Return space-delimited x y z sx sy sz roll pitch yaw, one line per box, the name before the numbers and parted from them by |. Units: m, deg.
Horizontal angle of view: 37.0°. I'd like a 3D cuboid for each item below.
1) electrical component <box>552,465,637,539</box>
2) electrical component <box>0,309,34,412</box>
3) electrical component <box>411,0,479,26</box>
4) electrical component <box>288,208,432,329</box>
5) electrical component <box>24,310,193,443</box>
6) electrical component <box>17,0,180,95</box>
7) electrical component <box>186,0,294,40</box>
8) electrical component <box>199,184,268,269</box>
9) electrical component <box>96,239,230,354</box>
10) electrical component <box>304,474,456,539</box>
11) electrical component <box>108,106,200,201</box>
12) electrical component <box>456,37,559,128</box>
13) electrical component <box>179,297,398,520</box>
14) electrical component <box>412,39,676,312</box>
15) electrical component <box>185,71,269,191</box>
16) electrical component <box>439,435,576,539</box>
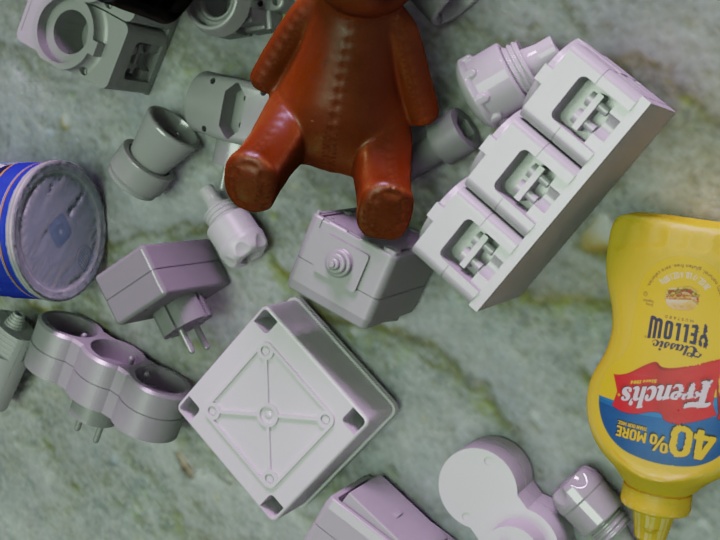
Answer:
electrical component | 0.149 0.152 0.662 0.061 0.035 0.035 47 111 12
electrical component | -0.284 0.068 0.849 0.043 0.043 0.081 35 108 18
electrical component | 0.051 -0.186 0.668 0.055 0.055 0.047 -39 82 22
electrical component | 0.000 0.000 0.683 0.062 0.096 0.061 29 108 20
electrical component | -0.194 0.093 0.805 0.138 0.052 0.073 28 105 20
electrical component | -0.174 -0.213 0.763 0.089 0.062 0.150 31 106 19
electrical component | -0.087 -0.180 0.730 0.066 0.055 0.048 -2 94 25
electrical component | -0.093 -0.033 0.758 0.035 0.035 0.061 -40 76 22
electrical component | -0.128 0.024 0.751 0.047 0.083 0.075 -31 81 24
electrical component | 0.019 0.186 0.710 0.096 0.062 0.061 34 107 18
electrical component | -0.149 -0.083 0.773 0.045 0.045 0.055 48 112 14
electrical component | 0.093 -0.120 0.659 0.062 0.048 0.048 -28 83 18
electrical component | -0.050 0.094 0.736 0.108 0.056 0.108 47 111 14
electrical component | 0.106 -0.055 0.633 0.062 0.089 0.150 43 110 15
electrical component | -0.080 -0.091 0.741 0.077 0.043 0.079 16 101 23
electrical component | 0.099 0.171 0.665 0.052 0.074 0.138 -40 78 22
